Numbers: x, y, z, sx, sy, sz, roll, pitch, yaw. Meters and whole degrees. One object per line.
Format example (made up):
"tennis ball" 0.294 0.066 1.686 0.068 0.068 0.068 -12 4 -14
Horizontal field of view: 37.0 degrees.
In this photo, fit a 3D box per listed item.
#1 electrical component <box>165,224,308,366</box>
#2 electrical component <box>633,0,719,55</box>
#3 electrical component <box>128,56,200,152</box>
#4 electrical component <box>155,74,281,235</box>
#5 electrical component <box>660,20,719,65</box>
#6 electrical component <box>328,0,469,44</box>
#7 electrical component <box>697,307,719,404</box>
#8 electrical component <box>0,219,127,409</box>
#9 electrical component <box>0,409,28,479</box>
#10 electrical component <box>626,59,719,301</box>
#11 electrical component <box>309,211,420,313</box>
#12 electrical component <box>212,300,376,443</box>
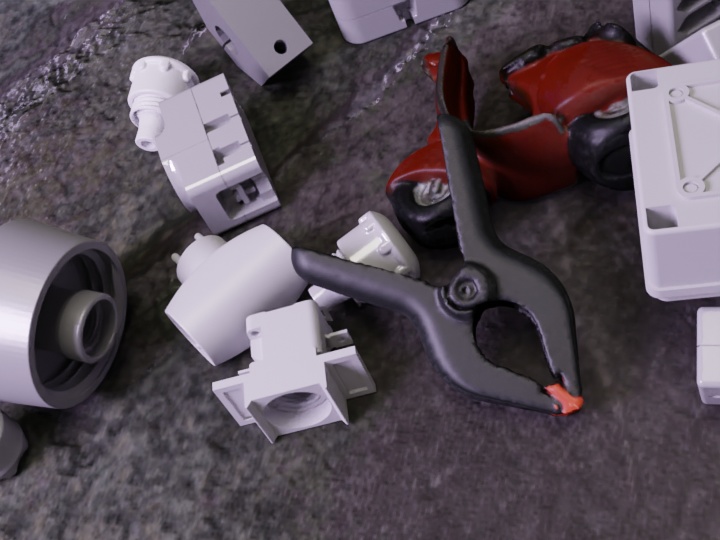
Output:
"electrical component" -0.082 0.005 0.641 0.077 0.044 0.079 -43 55 -12
"electrical component" 0.186 -0.176 0.658 0.047 0.065 0.076 -32 53 -4
"electrical component" -0.139 -0.112 0.740 0.048 0.048 0.062 1 64 19
"electrical component" -0.095 -0.073 0.694 0.056 0.050 0.089 -24 53 1
"electrical component" 0.214 -0.102 0.601 0.047 0.083 0.075 -27 91 0
"electrical component" 0.022 -0.205 0.737 0.095 0.059 0.053 -19 53 6
"electrical component" 0.195 0.060 0.509 0.066 0.047 0.076 -1 73 20
"electrical component" -0.176 0.028 0.621 0.060 0.108 0.108 11 61 18
"electrical component" -0.224 0.095 0.617 0.043 0.062 0.043 -9 55 13
"electrical component" 0.185 -0.047 0.505 0.109 0.056 0.108 -6 51 15
"electrical component" 0.000 0.000 0.618 0.062 0.048 0.048 -36 53 3
"electrical component" -0.037 0.054 0.595 0.081 0.042 0.063 -15 50 8
